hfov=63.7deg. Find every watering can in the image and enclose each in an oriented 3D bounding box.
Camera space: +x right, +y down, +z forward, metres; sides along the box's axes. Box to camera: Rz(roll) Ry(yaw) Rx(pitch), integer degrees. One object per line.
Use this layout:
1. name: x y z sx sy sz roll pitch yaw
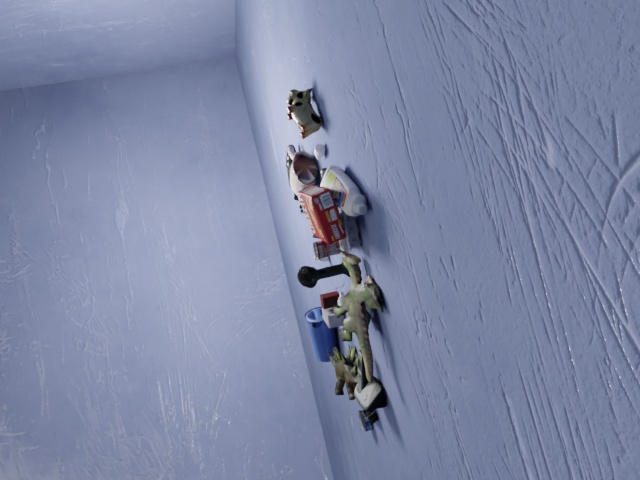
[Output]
1. watering can: -0.084 -0.297 2.167 0.220 0.104 0.353 105 150 -64

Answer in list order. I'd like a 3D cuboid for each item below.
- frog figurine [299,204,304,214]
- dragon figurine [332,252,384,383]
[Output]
1. frog figurine: 0.006 -0.102 2.020 0.160 0.125 0.134 39 149 8
2. dragon figurine: 0.139 0.229 1.658 0.237 0.122 0.418 113 143 -57
